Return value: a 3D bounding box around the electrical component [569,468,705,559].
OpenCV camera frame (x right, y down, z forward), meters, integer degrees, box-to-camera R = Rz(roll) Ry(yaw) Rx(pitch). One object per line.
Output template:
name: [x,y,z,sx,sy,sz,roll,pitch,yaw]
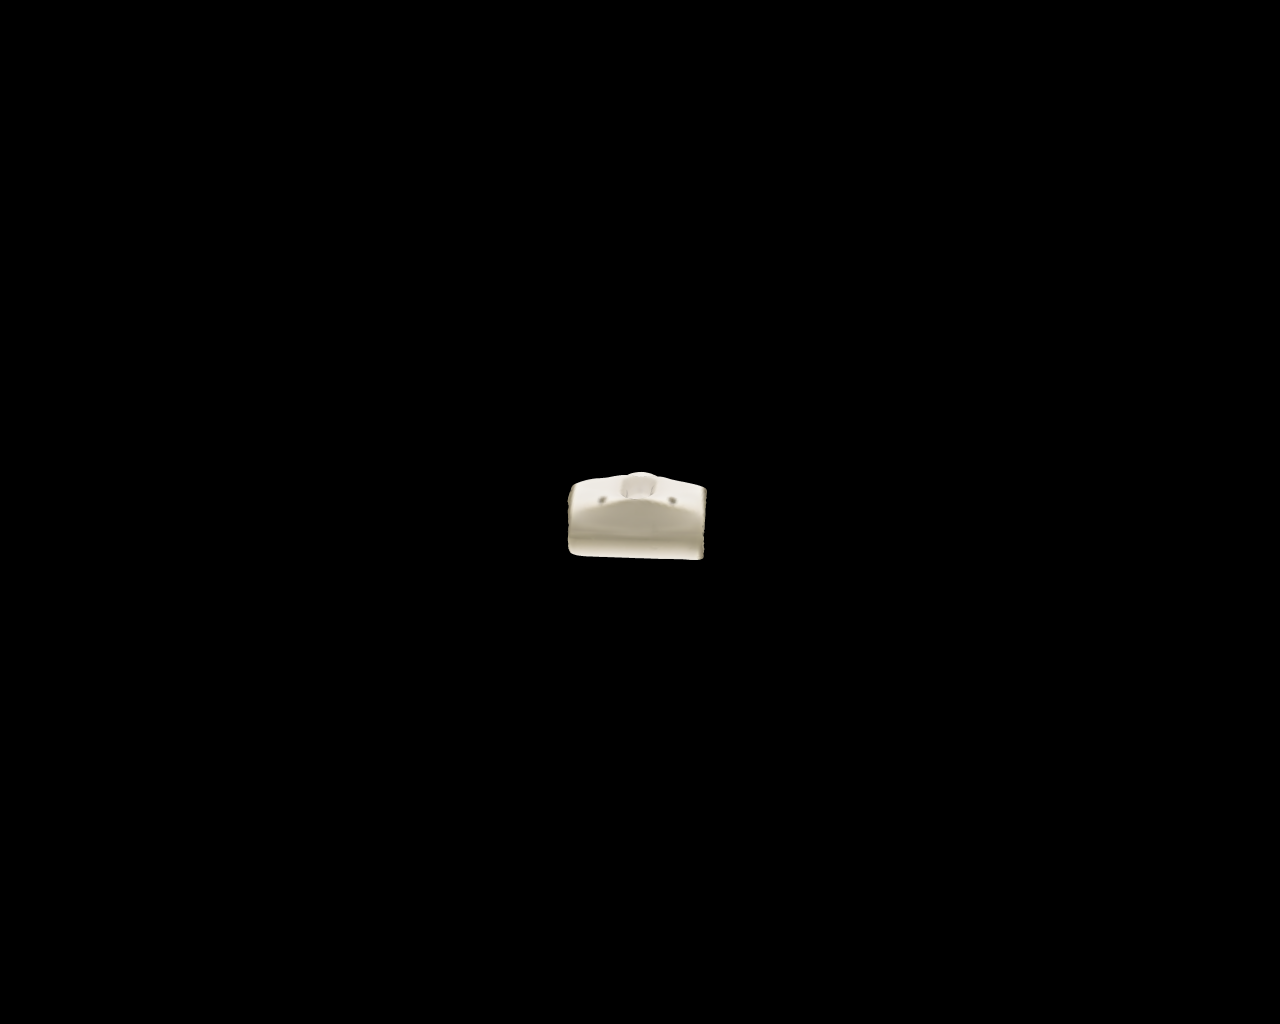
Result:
electrical component: [0.001,-0.003,0.650,0.077,0.043,0.079,2,24,5]
